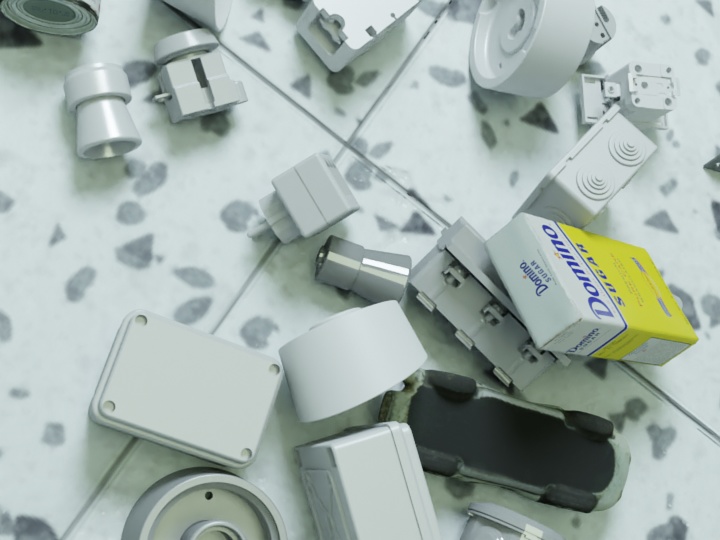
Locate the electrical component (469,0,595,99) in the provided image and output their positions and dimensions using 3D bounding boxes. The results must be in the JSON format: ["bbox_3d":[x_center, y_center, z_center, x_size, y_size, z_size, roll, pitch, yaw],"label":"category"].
[{"bbox_3d":[0.139,-0.186,0.840,0.060,0.108,0.108,13,75,-23],"label":"electrical component"}]

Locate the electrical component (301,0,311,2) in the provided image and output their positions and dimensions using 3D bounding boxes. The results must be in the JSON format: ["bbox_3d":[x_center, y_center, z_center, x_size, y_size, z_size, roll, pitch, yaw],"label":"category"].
[{"bbox_3d":[-0.051,-0.232,0.812,0.055,0.045,0.045,25,72,-14],"label":"electrical component"}]

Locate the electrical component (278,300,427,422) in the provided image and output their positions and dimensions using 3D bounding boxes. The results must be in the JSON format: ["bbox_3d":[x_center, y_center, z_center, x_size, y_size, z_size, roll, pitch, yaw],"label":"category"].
[{"bbox_3d":[-0.006,0.062,0.742,0.099,0.099,0.064,-19,81,-22],"label":"electrical component"}]

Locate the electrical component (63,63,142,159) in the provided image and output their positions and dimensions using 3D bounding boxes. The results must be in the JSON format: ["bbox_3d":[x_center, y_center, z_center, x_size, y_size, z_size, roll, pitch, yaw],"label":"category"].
[{"bbox_3d":[-0.178,-0.109,0.742,0.045,0.045,0.055,-11,83,-21],"label":"electrical component"}]

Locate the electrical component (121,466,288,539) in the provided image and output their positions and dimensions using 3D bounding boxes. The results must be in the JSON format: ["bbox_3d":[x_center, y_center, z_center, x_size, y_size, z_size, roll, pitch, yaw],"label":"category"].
[{"bbox_3d":[-0.099,0.183,0.704,0.108,0.060,0.108,4,79,-19],"label":"electrical component"}]

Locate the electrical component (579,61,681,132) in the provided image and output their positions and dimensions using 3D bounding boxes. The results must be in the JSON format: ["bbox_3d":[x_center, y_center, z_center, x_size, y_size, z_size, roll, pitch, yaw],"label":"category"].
[{"bbox_3d":[0.224,-0.141,0.882,0.081,0.064,0.042,1,80,-20],"label":"electrical component"}]

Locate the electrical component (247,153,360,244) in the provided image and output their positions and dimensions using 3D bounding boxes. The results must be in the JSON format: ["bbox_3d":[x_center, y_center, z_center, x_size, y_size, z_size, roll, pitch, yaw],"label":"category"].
[{"bbox_3d":[-0.047,-0.044,0.770,0.077,0.066,0.047,-31,91,7],"label":"electrical component"}]

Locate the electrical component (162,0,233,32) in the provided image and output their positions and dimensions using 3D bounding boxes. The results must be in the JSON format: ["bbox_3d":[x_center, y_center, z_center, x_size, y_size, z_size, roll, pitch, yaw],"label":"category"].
[{"bbox_3d":[-0.111,-0.228,0.764,0.064,0.099,0.099,22,73,-8],"label":"electrical component"}]

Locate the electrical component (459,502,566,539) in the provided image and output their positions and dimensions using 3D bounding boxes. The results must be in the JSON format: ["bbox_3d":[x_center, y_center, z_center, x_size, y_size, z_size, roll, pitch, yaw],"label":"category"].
[{"bbox_3d":[0.107,0.201,0.765,0.080,0.080,0.051,29,77,-12],"label":"electrical component"}]

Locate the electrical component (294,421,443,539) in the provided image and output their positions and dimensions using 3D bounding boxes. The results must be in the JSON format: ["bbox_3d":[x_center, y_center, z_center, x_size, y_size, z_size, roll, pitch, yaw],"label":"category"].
[{"bbox_3d":[0.005,0.161,0.721,0.056,0.109,0.108,-14,85,-19],"label":"electrical component"}]

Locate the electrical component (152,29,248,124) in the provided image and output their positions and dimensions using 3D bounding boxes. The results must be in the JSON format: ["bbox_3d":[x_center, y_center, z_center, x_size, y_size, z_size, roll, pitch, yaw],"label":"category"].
[{"bbox_3d":[-0.119,-0.139,0.770,0.066,0.048,0.055,-19,94,-22],"label":"electrical component"}]

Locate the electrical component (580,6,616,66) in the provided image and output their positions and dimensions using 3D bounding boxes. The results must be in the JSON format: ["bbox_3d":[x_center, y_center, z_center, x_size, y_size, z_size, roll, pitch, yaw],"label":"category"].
[{"bbox_3d":[0.184,-0.194,0.887,0.040,0.046,0.040,4,78,-19],"label":"electrical component"}]

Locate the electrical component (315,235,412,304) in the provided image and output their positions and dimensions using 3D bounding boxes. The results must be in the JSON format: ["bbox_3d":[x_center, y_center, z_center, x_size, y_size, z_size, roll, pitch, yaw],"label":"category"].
[{"bbox_3d":[0.000,0.000,0.787,0.065,0.044,0.044,20,74,-10],"label":"electrical component"}]

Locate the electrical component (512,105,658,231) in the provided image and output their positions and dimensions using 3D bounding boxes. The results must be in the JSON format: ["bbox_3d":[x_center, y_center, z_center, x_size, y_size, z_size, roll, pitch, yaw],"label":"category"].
[{"bbox_3d":[0.174,-0.067,0.832,0.048,0.099,0.100,43,68,6],"label":"electrical component"}]

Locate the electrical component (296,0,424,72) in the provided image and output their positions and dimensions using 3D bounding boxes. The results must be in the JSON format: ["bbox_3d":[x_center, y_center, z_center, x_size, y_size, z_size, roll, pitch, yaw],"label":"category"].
[{"bbox_3d":[0.002,-0.198,0.818,0.089,0.056,0.050,-42,95,-22],"label":"electrical component"}]

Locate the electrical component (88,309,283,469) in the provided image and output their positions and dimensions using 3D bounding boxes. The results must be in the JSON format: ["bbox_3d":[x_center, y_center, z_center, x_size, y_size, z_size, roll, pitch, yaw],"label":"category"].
[{"bbox_3d":[-0.116,0.081,0.720,0.113,0.057,0.078,22,73,-14],"label":"electrical component"}]

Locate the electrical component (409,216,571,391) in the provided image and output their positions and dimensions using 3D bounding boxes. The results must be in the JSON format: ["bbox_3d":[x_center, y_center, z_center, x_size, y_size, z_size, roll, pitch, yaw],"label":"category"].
[{"bbox_3d":[0.097,0.027,0.800,0.121,0.078,0.063,44,98,-7],"label":"electrical component"}]
